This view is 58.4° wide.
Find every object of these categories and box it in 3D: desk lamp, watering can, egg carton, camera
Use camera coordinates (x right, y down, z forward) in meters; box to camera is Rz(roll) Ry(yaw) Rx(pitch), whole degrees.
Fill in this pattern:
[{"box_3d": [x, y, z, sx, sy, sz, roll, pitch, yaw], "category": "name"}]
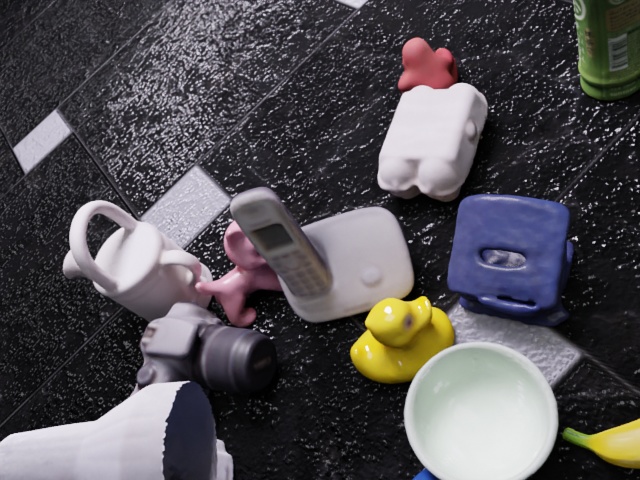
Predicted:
[{"box_3d": [-0.163, 0.214, 0.517, 0.203, 0.214, 0.118, -16, 53, 19], "category": "desk lamp"}, {"box_3d": [-0.229, 0.031, 0.688, 0.172, 0.195, 0.100, -25, 51, 13], "category": "watering can"}, {"box_3d": [0.132, -0.114, 0.666, 0.107, 0.070, 0.150, 6, 63, 32], "category": "egg carton"}, {"box_3d": [-0.127, 0.139, 0.621, 0.136, 0.101, 0.143, 0, 60, 29], "category": "camera"}]

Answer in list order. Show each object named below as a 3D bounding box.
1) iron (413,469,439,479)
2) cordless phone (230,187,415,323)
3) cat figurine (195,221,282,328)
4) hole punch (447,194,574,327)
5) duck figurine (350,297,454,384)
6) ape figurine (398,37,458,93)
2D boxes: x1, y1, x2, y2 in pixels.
[{"box_3d": [0.054, 0.276, 0.402, 0.118, 0.142, 0.258, -5, 58, 27], "category": "iron"}, {"box_3d": [0.005, 0.002, 0.582, 0.147, 0.186, 0.094, -20, 52, 17], "category": "cordless phone"}, {"box_3d": [-0.089, 0.024, 0.665, 0.128, 0.118, 0.067, -45, 49, -4], "category": "cat figurine"}, {"box_3d": [0.179, 0.019, 0.537, 0.108, 0.091, 0.101, 8, 64, 33], "category": "hole punch"}, {"box_3d": [0.071, 0.090, 0.553, 0.104, 0.086, 0.077, -28, 50, 10], "category": "duck figurine"}, {"box_3d": [0.131, -0.215, 0.718, 0.077, 0.092, 0.076, -23, 51, 14], "category": "ape figurine"}]
